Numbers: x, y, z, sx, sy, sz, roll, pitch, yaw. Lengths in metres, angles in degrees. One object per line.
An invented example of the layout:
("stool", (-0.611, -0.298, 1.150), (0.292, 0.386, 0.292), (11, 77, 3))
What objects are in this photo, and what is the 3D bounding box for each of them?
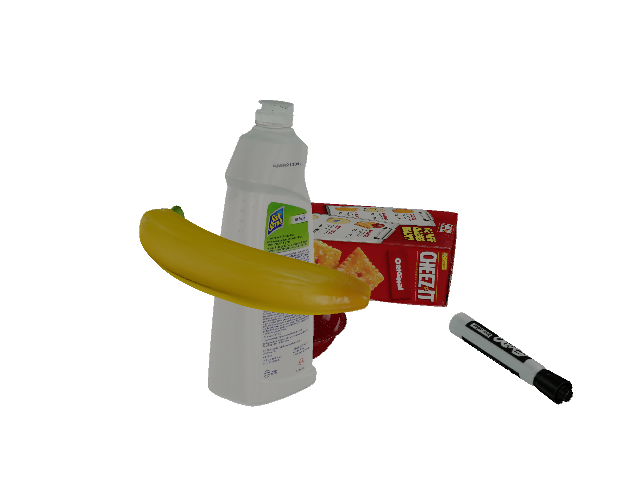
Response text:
("bowl", (-0.049, 0.114, 1.352), (0.162, 0.055, 0.162), (5, 23, -2))
("cracker box", (0.035, 0.012, 1.143), (0.214, 0.072, 0.164), (4, 15, 9))
("marker", (0.143, 0.088, 0.805), (0.020, 0.020, 0.121), (0, 23, -37))
("bleach bottle", (-0.042, 0.008, 0.904), (0.068, 0.251, 0.102), (15, 17, 34))
("banana", (-0.059, 0.010, 0.694), (0.198, 0.037, 0.069), (24, 38, 39))
